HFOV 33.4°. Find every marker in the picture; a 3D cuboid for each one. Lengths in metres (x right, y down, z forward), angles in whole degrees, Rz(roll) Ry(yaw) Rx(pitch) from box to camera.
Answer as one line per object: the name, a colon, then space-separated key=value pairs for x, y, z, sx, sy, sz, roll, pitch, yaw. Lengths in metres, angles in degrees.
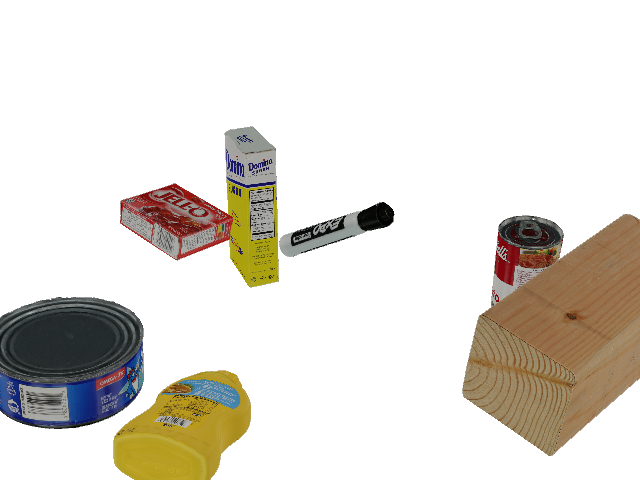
marker: x=0.012 y=-0.008 z=0.830 sx=0.020 sy=0.020 sz=0.121 roll=0 pitch=-12 yaw=-41

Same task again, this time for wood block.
wood block: x=0.219 y=0.069 z=0.865 sx=0.205 sy=0.090 sz=0.091 roll=-28 pitch=48 yaw=-36

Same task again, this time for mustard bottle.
mustard bottle: x=-0.122 y=0.176 z=1.056 sx=0.096 sy=0.058 sz=0.191 roll=7 pitch=18 yaw=15

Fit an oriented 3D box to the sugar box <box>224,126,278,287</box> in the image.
sugar box: x=-0.085 y=-0.042 z=1.307 sx=0.048 sy=0.176 sz=0.093 roll=-11 pitch=26 yaw=-17

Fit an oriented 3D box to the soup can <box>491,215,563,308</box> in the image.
soup can: x=0.220 y=0.033 z=1.142 sx=0.068 sy=0.102 sz=0.068 roll=0 pitch=30 yaw=0

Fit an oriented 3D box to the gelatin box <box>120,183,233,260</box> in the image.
gelatin box: x=-0.144 y=-0.021 z=1.059 sx=0.089 sy=0.030 sz=0.073 roll=30 pitch=35 yaw=31

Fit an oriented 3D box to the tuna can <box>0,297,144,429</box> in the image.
tuna can: x=-0.140 y=0.066 z=0.589 sx=0.086 sy=0.034 sz=0.086 roll=2 pitch=27 yaw=-1
